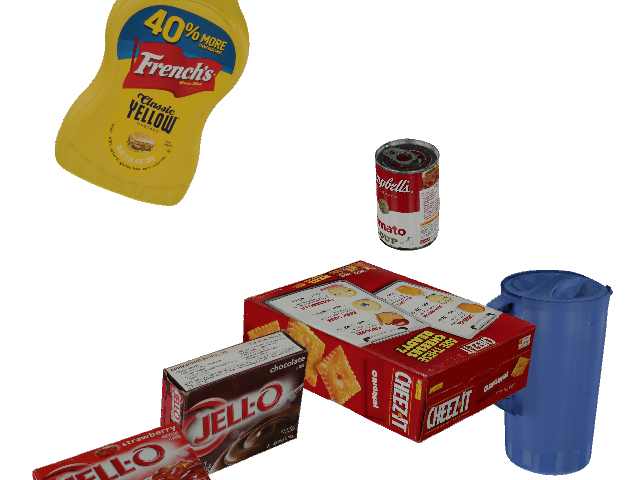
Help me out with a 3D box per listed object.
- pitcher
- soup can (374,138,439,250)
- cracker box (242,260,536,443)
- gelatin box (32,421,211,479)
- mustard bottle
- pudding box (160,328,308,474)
[{"bbox_3d":[0.280,0.166,1.337,0.149,0.243,0.144,5,15,19],"label":"pitcher"},{"bbox_3d":[0.093,-0.049,1.147,0.068,0.102,0.068,-3,35,2],"label":"soup can"},{"bbox_3d":[0.059,0.094,0.971,0.214,0.072,0.163,20,26,40],"label":"cracker box"},{"bbox_3d":[-0.108,0.143,0.594,0.089,0.030,0.073,-16,28,-20],"label":"gelatin box"},{"bbox_3d":[-0.102,-0.122,0.723,0.096,0.192,0.058,21,20,-21],"label":"mustard bottle"},{"bbox_3d":[-0.067,0.125,0.812,0.113,0.090,0.039,-18,40,-36],"label":"pudding box"}]
